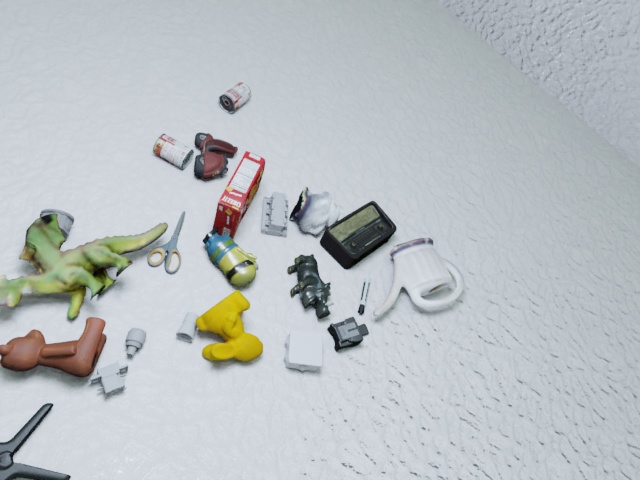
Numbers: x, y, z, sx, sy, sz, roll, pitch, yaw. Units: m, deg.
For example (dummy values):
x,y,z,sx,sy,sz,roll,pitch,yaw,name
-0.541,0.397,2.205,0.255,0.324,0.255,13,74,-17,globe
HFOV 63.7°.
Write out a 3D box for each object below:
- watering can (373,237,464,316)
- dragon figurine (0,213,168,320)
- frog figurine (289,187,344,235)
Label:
x,y,z,sx,sy,sz,roll,pitch,yaw,name
0.278,0.108,1.552,0.349,0.102,0.228,-9,60,-26,watering can
-0.586,0.027,1.236,0.242,0.120,0.419,41,52,-5,dragon figurine
0.005,-0.079,1.574,0.159,0.123,0.138,21,85,-18,frog figurine
